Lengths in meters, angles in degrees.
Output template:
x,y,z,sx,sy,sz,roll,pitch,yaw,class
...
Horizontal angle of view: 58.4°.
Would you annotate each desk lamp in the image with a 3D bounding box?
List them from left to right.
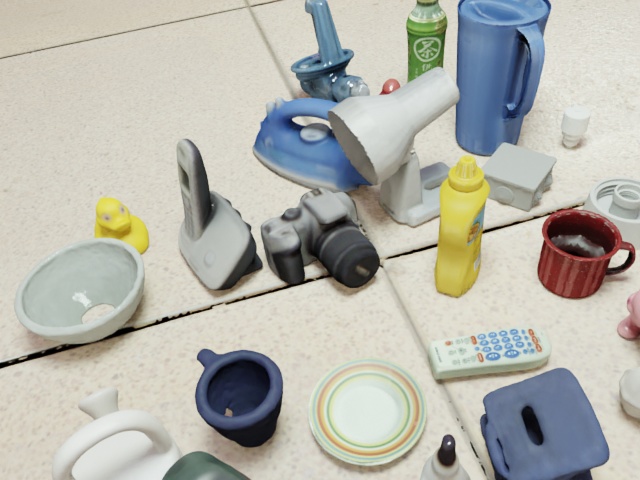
x,y,z,sx,sy,sz,roll,pitch,yaw,class
0.121,-0.130,0.821,0.203,0.214,0.117,-24,46,-16,desk lamp

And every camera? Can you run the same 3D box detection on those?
x,y,z,sx,sy,sz,roll,pitch,yaw,class
0.007,0.003,0.781,0.143,0.101,0.136,-25,47,-18,camera

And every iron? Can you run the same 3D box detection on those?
x,y,z,sx,sy,sz,roll,pitch,yaw,class
-0.014,-0.175,0.938,0.257,0.142,0.119,16,49,22,iron

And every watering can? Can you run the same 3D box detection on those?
x,y,z,sx,sy,sz,roll,pitch,yaw,class
-0.178,0.214,0.522,0.172,0.194,0.101,25,53,29,watering can

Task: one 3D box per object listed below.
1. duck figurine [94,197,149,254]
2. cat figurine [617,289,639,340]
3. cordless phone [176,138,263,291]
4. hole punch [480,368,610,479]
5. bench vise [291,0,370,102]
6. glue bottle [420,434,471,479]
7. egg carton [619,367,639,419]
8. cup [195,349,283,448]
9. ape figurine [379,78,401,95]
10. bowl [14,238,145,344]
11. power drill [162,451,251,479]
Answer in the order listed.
x,y,z,sx,sy,sz,roll,pitch,yaw,class
-0.311,-0.029,0.867,0.078,0.086,0.104,-35,50,-25,duck figurine
0.395,0.070,0.648,0.128,0.118,0.067,-32,49,-23,cat figurine
-0.152,-0.035,0.781,0.094,0.185,0.147,-30,48,-22,cordless phone
0.215,0.193,0.565,0.101,0.091,0.108,-8,44,0,hole punch
0.030,-0.331,1.036,0.206,0.220,0.122,29,55,32,bench vise
0.106,0.216,0.497,0.037,0.173,0.078,20,51,26,glue bottle
0.392,0.168,0.583,0.107,0.069,0.149,-37,51,-27,egg carton
-0.089,0.175,0.622,0.117,0.095,0.092,32,56,34,cup
0.126,-0.245,1.027,0.077,0.092,0.076,13,48,20,ape figurine
-0.307,0.079,0.764,0.167,0.075,0.167,-4,44,4,bowl
-0.023,0.264,0.439,0.228,0.209,0.076,25,53,29,power drill
